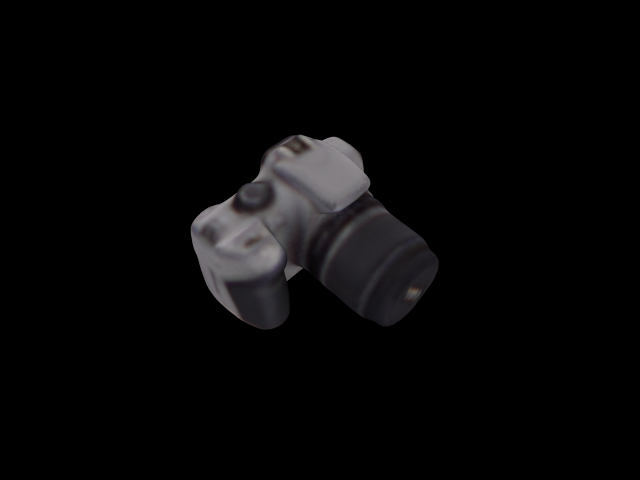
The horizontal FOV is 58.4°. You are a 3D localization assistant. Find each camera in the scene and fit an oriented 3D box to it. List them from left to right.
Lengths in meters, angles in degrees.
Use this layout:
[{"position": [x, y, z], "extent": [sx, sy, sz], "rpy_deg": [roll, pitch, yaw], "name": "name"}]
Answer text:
[{"position": [0.004, 0.001, 0.400], "extent": [0.143, 0.101, 0.136], "rpy_deg": [-39, 62, -24], "name": "camera"}]
